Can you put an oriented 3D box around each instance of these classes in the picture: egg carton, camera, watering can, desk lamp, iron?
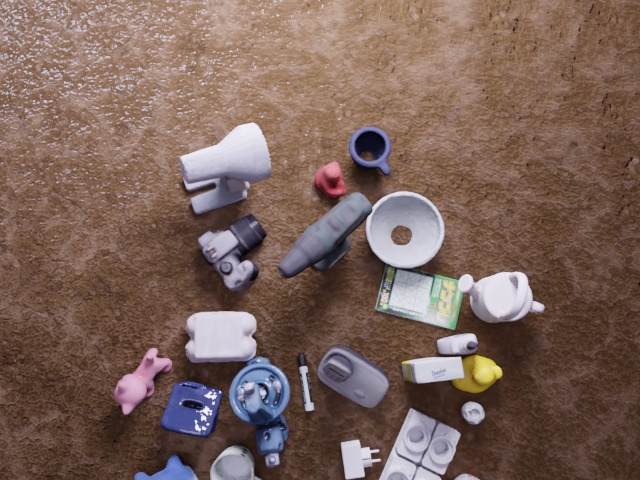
[{"bbox_3d":[-0.209,0.205,1.215,0.150,0.069,0.107,-3,81,0],"label":"egg carton"},{"bbox_3d":[-0.175,0.018,1.229,0.137,0.101,0.143,-38,82,-5],"label":"camera"},{"bbox_3d":[0.368,0.116,1.162,0.173,0.194,0.101,-4,81,0],"label":"watering can"},{"bbox_3d":[-0.200,-0.146,1.199,0.203,0.213,0.118,-21,81,-3],"label":"desk lamp"},{"bbox_3d":[-0.280,0.568,1.120,0.118,0.141,0.258,-27,81,-4],"label":"iron"}]

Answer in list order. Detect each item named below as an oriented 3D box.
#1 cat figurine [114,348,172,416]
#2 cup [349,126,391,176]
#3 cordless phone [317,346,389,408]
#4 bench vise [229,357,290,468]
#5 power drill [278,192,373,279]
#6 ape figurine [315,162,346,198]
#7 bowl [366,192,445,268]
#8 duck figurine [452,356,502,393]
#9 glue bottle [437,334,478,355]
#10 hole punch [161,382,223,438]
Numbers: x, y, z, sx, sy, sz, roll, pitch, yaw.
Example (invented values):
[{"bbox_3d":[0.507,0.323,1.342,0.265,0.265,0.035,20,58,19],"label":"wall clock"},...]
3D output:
[{"bbox_3d":[-0.373,0.289,1.178,0.067,0.118,0.128,30,82,6],"label":"cat figurine"},{"bbox_3d":[0.116,-0.182,1.263,0.092,0.095,0.117,-35,82,-5],"label":"cup"},{"bbox_3d":[0.068,0.275,1.143,0.147,0.185,0.094,27,82,5],"label":"cordless phone"},{"bbox_3d":[-0.102,0.334,1.117,0.121,0.220,0.207,-30,82,-4],"label":"bench vise"},{"bbox_3d":[0.011,0.004,1.176,0.230,0.208,0.075,-45,83,-6],"label":"power drill"},{"bbox_3d":[0.026,-0.137,1.258,0.076,0.092,0.078,16,81,3],"label":"ape figurine"},{"bbox_3d":[0.180,-0.017,1.246,0.167,0.075,0.167,0,81,0],"label":"bowl"},{"bbox_3d":[0.328,0.281,1.190,0.104,0.086,0.077,-10,81,-1],"label":"duck figurine"},{"bbox_3d":[0.289,0.213,1.158,0.078,0.173,0.037,-11,81,-1],"label":"glue bottle"},{"bbox_3d":[-0.264,0.347,1.181,0.108,0.091,0.101,11,81,2],"label":"hole punch"}]
